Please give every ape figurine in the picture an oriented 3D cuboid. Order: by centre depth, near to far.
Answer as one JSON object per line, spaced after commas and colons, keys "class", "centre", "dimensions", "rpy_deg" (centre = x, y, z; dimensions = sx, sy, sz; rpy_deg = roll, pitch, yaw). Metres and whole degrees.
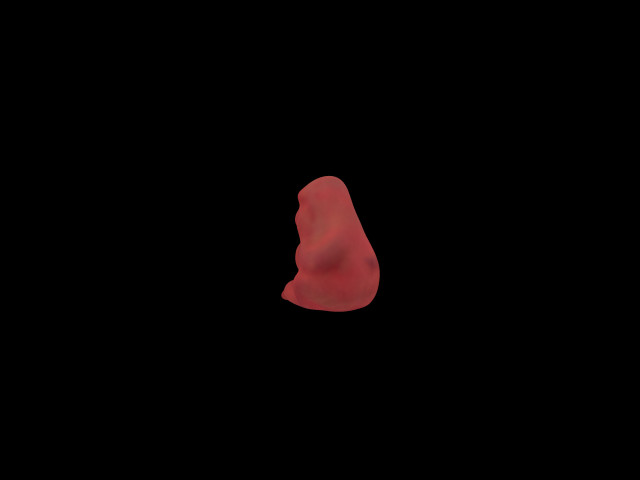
{"class": "ape figurine", "centre": [0.004, 0.001, 0.400], "dimensions": [0.076, 0.092, 0.078], "rpy_deg": [2, 7, 18]}
